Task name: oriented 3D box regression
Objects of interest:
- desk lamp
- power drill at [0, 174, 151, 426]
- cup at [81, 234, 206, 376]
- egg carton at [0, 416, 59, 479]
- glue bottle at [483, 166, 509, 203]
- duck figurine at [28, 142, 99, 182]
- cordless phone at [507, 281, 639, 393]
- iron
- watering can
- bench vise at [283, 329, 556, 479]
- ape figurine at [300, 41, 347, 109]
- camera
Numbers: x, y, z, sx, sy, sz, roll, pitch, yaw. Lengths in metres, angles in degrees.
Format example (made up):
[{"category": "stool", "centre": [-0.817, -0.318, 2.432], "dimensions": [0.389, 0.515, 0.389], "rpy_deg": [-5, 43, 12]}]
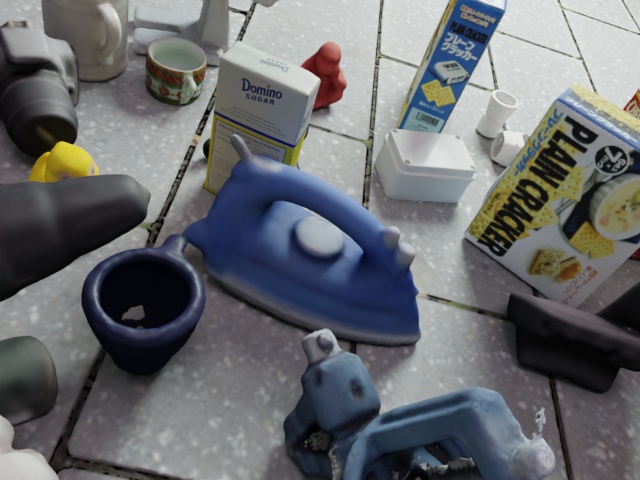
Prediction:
[{"category": "desk lamp", "centre": [-0.139, -0.349, 0.763], "dimensions": [0.204, 0.213, 0.117], "rpy_deg": [2, 49, -19]}, {"category": "power drill", "centre": [-0.230, 0.050, 0.374], "dimensions": [0.230, 0.208, 0.075], "rpy_deg": [-15, 56, -30]}, {"category": "cup", "centre": [-0.142, 0.059, 0.479], "dimensions": [0.091, 0.095, 0.118], "rpy_deg": [19, 46, -3]}, {"category": "egg carton", "centre": [-0.250, 0.175, 0.351], "dimensions": [0.107, 0.069, 0.151], "rpy_deg": [37, 47, 14]}, {"category": "glue bottle", "centre": [0.277, -0.094, 0.720], "dimensions": [0.078, 0.173, 0.037], "rpy_deg": [3, 49, -18]}, {"category": "duck figurine", "centre": [-0.241, -0.056, 0.551], "dimensions": [0.078, 0.086, 0.104], "rpy_deg": [-27, 63, -36]}, {"category": "cordless phone", "centre": [0.290, 0.062, 0.576], "dimensions": [0.147, 0.185, 0.094], "rpy_deg": [16, 46, -7]}, {"category": "iron", "centre": [0.005, 0.002, 0.553], "dimensions": [0.258, 0.141, 0.119], "rpy_deg": [26, 46, 3]}, {"category": "watering can", "centre": [-0.284, -0.303, 0.680], "dimensions": [0.172, 0.194, 0.101], "rpy_deg": [32, 47, 9]}, {"category": "bench vise", "centre": [0.047, 0.142, 0.388], "dimensions": [0.207, 0.219, 0.122], "rpy_deg": [40, 48, 16]}, {"category": "ape figurine", "centre": [0.003, -0.233, 0.797], "dimensions": [0.078, 0.092, 0.076], "rpy_deg": [15, 46, -7]}, {"category": "camera", "centre": [-0.320, -0.157, 0.601], "dimensions": [0.143, 0.101, 0.136], "rpy_deg": [-13, 56, -30]}]
